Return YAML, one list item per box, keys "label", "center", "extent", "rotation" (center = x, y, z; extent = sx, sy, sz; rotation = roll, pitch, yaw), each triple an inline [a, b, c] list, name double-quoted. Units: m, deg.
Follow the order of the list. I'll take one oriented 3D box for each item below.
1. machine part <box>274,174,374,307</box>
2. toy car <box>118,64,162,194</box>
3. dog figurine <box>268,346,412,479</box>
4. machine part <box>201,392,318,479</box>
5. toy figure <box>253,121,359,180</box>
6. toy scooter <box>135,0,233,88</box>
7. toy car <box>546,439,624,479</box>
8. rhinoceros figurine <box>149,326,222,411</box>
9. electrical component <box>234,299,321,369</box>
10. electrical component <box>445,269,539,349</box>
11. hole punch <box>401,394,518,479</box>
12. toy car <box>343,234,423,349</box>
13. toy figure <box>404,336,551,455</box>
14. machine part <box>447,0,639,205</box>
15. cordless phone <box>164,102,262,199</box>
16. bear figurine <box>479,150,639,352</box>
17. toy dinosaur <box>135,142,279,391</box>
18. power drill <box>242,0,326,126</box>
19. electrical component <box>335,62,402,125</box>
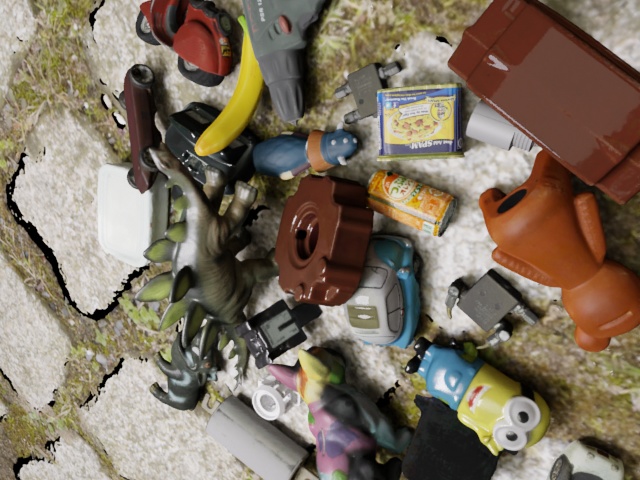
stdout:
- label: "machine part"
  center: [-0.001, -0.002, 0.694]
  extent: [0.179, 0.056, 0.179]
  rotation: [-31, 53, 54]
- label: "toy car"
  center: [-0.269, -0.169, 0.821]
  extent: [0.089, 0.053, 0.202]
  rotation: [-31, 67, 50]
- label: "dog figurine"
  center: [0.013, 0.255, 0.755]
  extent: [0.219, 0.191, 0.108]
  rotation: [47, 129, -9]
- label: "machine part"
  center: [-0.105, 0.340, 0.900]
  extent: [0.243, 0.079, 0.079]
  rotation: [30, 117, 18]
- label: "toy figure"
  center: [-0.016, -0.119, 0.723]
  extent: [0.155, 0.058, 0.064]
  rotation: [-4, 109, 26]
- label: "toy scooter"
  center: [-0.182, -0.310, 0.751]
  extent: [0.184, 0.075, 0.135]
  rotation: [40, 119, 18]
- label: "toy car"
  center: [0.310, 0.341, 0.679]
  extent: [0.074, 0.056, 0.201]
  rotation: [22, 116, 15]
- label: "rhinoceros figurine"
  center: [-0.229, 0.222, 0.937]
  extent: [0.112, 0.073, 0.190]
  rotation: [33, 119, 19]
- label: "electrical component"
  center: [-0.057, 0.127, 0.791]
  extent: [0.075, 0.119, 0.048]
  rotation: [56, 139, 2]
- label: "electrical component"
  center: [0.205, 0.084, 0.665]
  extent: [0.102, 0.045, 0.078]
  rotation: [48, 123, 8]
- label: "hole punch"
  center: [0.183, 0.282, 0.726]
  extent: [0.142, 0.092, 0.115]
  rotation: [23, 85, 25]
- label: "toy car"
  center: [0.072, 0.077, 0.706]
  extent: [0.109, 0.103, 0.161]
  rotation: [2, 104, 30]
- label: "toy figure"
  center: [0.201, 0.187, 0.680]
  extent: [0.180, 0.089, 0.082]
  rotation: [30, 125, 28]
- label: "machine part"
  center: [0.229, -0.134, 0.493]
  extent: [0.201, 0.201, 0.087]
  rotation: [42, 118, 12]
- label: "cordless phone"
  center: [-0.173, -0.100, 0.817]
  extent: [0.147, 0.089, 0.184]
  rotation: [35, 130, 14]
- label: "bear figurine"
  center: [0.274, 0.013, 0.581]
  extent: [0.196, 0.132, 0.120]
  rotation: [41, 123, -8]
- label: "toy dinosaur"
  center: [-0.149, 0.061, 0.771]
  extent: [0.105, 0.198, 0.470]
  rotation: [25, 149, 33]
- label: "power drill"
  center: [-0.002, -0.282, 0.660]
  extent: [0.207, 0.086, 0.232]
  rotation: [-17, 93, 40]
- label: "electrical component"
  center: [0.064, -0.185, 0.677]
  extent: [0.094, 0.021, 0.063]
  rotation: [-18, 96, 32]
